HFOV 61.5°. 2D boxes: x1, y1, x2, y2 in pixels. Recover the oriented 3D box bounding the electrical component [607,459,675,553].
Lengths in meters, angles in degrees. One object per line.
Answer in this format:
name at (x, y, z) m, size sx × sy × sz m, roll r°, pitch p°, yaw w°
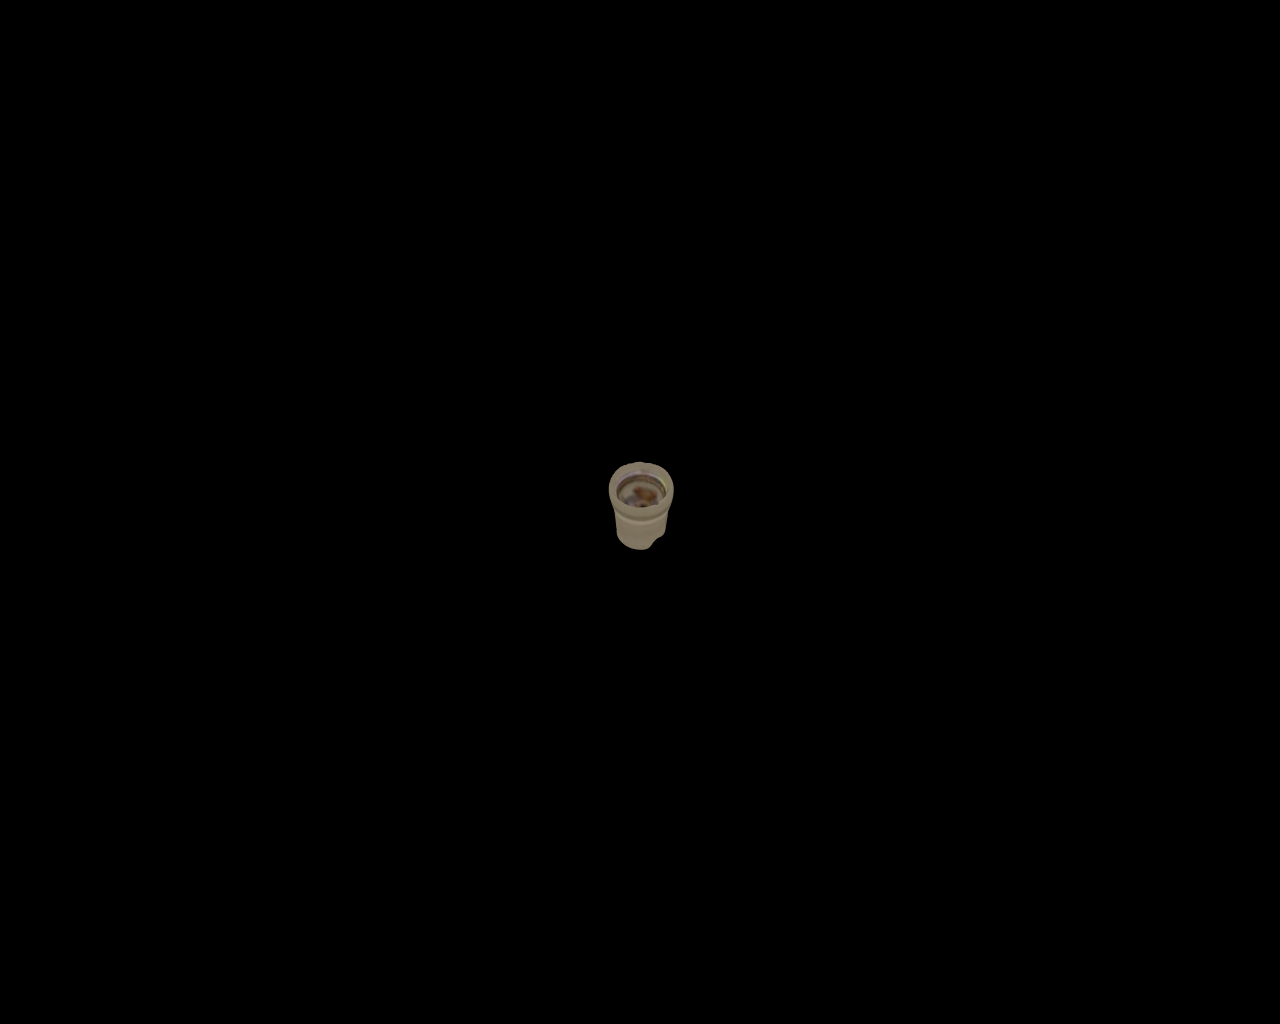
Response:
electrical component at (0.001, -0.003, 0.650) m, size 0.040 × 0.040 × 0.046 m, roll 0°, pitch -39°, yaw 0°
